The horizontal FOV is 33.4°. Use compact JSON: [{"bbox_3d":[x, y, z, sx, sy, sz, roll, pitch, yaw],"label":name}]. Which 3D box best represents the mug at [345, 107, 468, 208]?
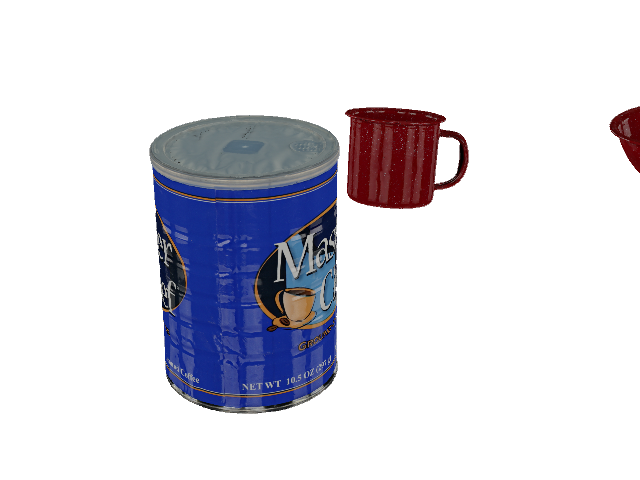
[{"bbox_3d":[0.079,-0.076,0.992,0.117,0.081,0.093,3,14,-2],"label":"mug"}]

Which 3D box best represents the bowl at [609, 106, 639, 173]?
[{"bbox_3d":[0.346,-0.082,0.971,0.162,0.055,0.162,-5,22,2],"label":"bowl"}]

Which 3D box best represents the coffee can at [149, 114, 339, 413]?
[{"bbox_3d":[-0.041,0.011,0.605,0.103,0.140,0.103,0,24,0],"label":"coffee can"}]
